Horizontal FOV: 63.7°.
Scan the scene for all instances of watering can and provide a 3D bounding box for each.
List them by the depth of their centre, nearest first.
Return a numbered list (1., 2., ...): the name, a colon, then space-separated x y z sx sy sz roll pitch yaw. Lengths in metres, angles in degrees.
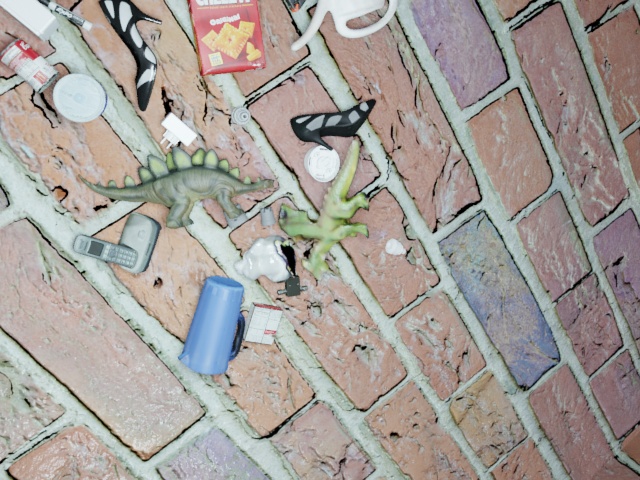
1. watering can: 0.053 -0.628 1.327 0.350 0.105 0.221 -26 111 -21

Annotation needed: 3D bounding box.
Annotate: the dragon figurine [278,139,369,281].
1. dragon figurine: 0.004 -0.072 1.429 0.243 0.124 0.402 -11 117 -11

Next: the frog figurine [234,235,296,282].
1. frog figurine: -0.151 0.061 1.435 0.158 0.126 0.135 -19 124 23
